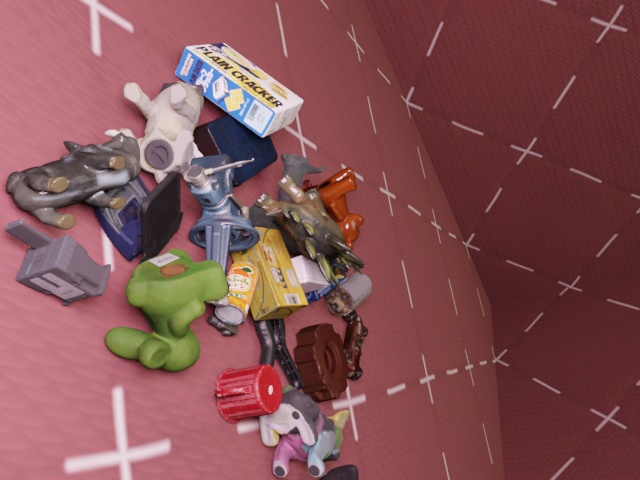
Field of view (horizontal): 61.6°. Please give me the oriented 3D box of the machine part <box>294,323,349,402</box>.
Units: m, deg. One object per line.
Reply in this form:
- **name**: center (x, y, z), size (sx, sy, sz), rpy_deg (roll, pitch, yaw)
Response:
- **machine part**: center (0.008, 0.269, 1.197), size (0.179, 0.056, 0.179), rpy_deg (47, 34, -46)

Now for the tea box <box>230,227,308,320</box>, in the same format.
- **tea box**: center (-0.101, 0.063, 1.032), size (0.098, 0.068, 0.170), rpy_deg (10, 52, -55)

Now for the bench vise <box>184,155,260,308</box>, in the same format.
- **bench vise**: center (-0.166, -0.013, 0.889), size (0.223, 0.129, 0.240), rpy_deg (96, -7, -67)

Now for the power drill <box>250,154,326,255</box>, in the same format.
- **power drill**: center (-0.057, -0.077, 1.201), size (0.232, 0.086, 0.207), rpy_deg (22, 88, -52)

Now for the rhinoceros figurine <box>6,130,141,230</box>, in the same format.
- **rhinoceros figurine**: center (-0.307, -0.084, 0.704), size (0.190, 0.112, 0.073), rpy_deg (-42, 142, -48)

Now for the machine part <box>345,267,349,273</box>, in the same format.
- **machine part**: center (0.045, 0.054, 1.440), size (0.139, 0.039, 0.084), rpy_deg (5, 76, -66)

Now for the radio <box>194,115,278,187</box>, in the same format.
- **radio**: center (-0.174, -0.186, 1.085), size (0.131, 0.073, 0.229), rpy_deg (67, 26, -15)

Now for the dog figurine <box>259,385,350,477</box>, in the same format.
- **dog figurine**: center (-0.018, 0.352, 1.033), size (0.219, 0.109, 0.191), rpy_deg (-12, 85, -70)

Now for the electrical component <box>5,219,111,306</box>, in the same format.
- **electrical component**: center (-0.317, 0.027, 0.637), size (0.119, 0.075, 0.048), rpy_deg (52, 31, -47)

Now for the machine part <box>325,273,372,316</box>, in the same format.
- **machine part**: center (0.078, 0.139, 1.407), size (0.243, 0.079, 0.079), rpy_deg (-26, 99, -65)

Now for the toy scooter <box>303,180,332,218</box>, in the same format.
- **toy scooter**: center (-0.020, -0.078, 1.344), size (0.183, 0.075, 0.135), rpy_deg (53, 30, -29)

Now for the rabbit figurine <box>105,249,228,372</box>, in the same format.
- **rabbit figurine**: center (-0.208, 0.120, 0.757), size (0.159, 0.121, 0.170), rpy_deg (-35, 131, -55)

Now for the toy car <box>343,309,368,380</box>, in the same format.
- **toy car**: center (0.088, 0.263, 1.380), size (0.089, 0.053, 0.202), rpy_deg (56, 31, -27)

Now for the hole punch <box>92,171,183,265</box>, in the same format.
- **hole punch**: center (-0.267, -0.040, 0.796), size (0.142, 0.092, 0.115), rpy_deg (-72, 171, -53)

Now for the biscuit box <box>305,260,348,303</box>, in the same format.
- **biscuit box**: center (-0.001, 0.097, 1.281), size (0.202, 0.063, 0.059), rpy_deg (-28, 99, -66)

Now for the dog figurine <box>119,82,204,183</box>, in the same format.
- **dog figurine**: center (-0.247, -0.187, 0.919), size (0.190, 0.121, 0.172), rpy_deg (-67, 171, -79)

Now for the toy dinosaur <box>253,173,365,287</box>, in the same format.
- **toy dinosaur**: center (-0.002, -0.003, 1.063), size (0.199, 0.105, 0.471), rpy_deg (54, 10, 17)

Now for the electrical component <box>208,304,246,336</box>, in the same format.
- **electrical component**: center (-0.164, 0.139, 0.955), size (0.094, 0.021, 0.063), rpy_deg (44, 37, -48)

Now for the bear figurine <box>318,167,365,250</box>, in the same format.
- **bear figurine**: center (0.075, -0.081, 1.483), size (0.195, 0.132, 0.120), rpy_deg (57, 15, -18)

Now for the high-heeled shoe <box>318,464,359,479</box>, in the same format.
- **high-heeled shoe**: center (0.055, 0.467, 1.011), size (0.086, 0.248, 0.145), rpy_deg (44, 39, 24)
